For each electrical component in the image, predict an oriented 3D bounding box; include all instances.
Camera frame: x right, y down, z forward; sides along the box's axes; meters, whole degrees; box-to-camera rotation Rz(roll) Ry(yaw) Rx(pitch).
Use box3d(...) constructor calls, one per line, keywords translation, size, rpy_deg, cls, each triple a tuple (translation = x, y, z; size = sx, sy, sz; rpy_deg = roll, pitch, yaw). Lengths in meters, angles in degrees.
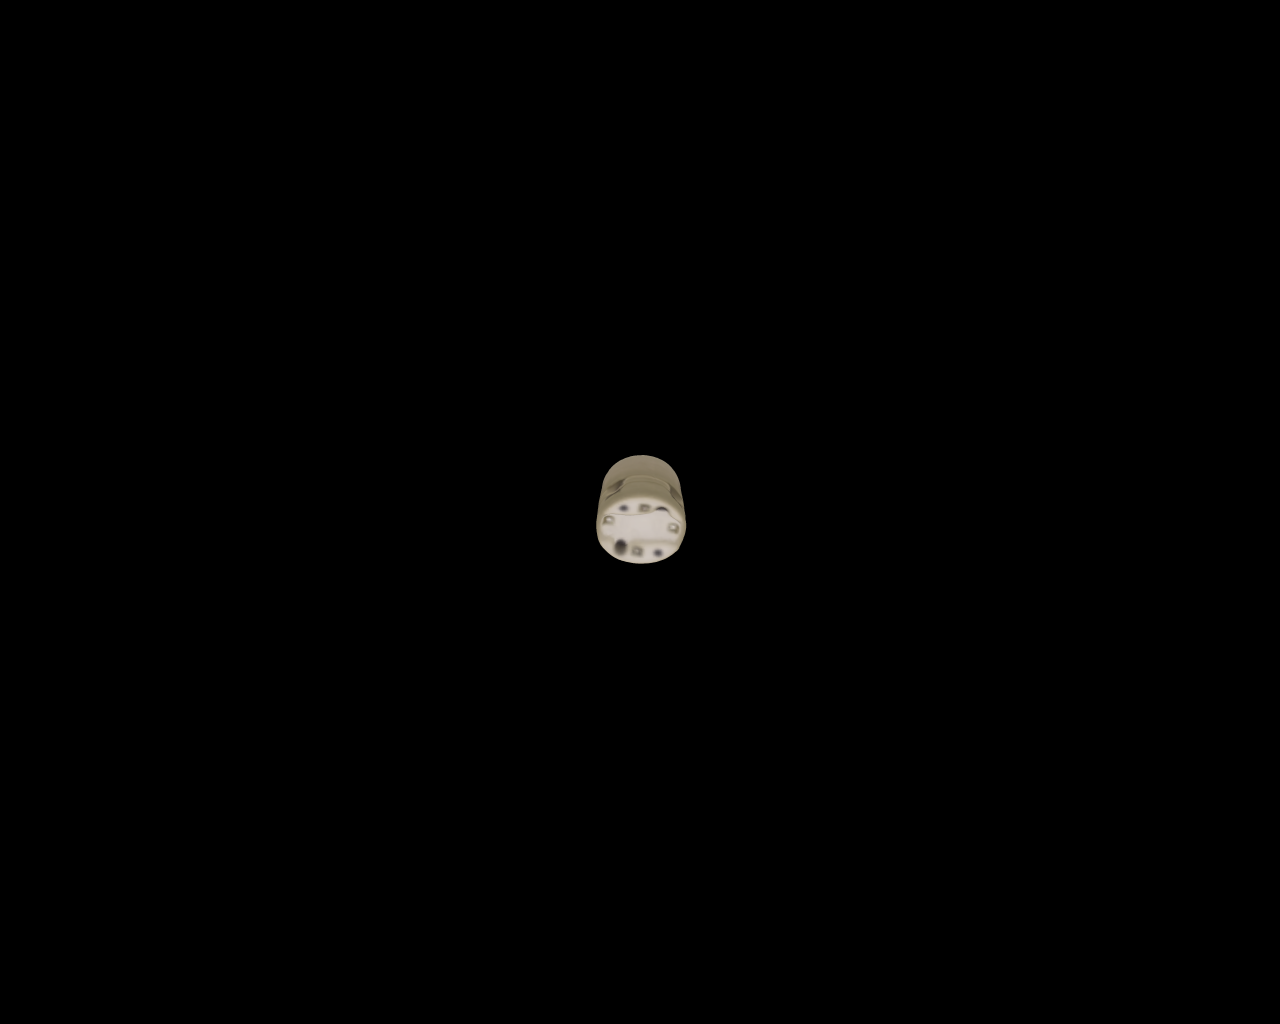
box3d(translation=(0.001, -0.003, 0.650), size=(0.055, 0.055, 0.047), rpy_deg=(0, 38, 0), cls="electrical component")
